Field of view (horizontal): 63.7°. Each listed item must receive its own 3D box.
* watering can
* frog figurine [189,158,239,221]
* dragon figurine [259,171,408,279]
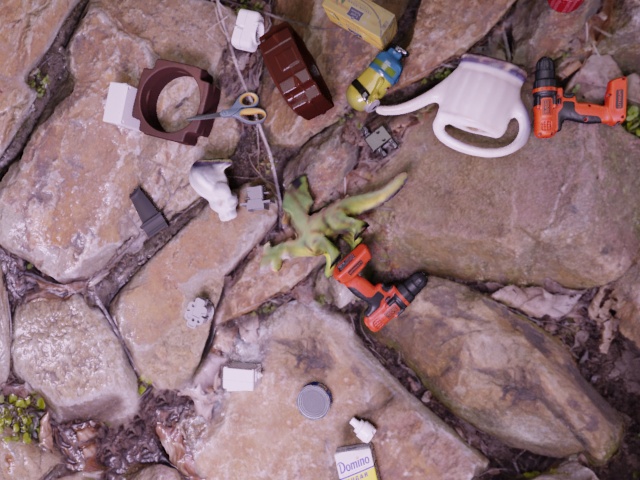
[{"bbox_3d":[0.320,-0.324,1.181,0.349,0.104,0.224,23,93,13],"label":"watering can"},{"bbox_3d":[-0.269,-0.126,1.307,0.138,0.123,0.158,8,102,45],"label":"frog figurine"},{"bbox_3d":[0.004,-0.063,1.252,0.245,0.121,0.409,41,96,19],"label":"dragon figurine"}]
